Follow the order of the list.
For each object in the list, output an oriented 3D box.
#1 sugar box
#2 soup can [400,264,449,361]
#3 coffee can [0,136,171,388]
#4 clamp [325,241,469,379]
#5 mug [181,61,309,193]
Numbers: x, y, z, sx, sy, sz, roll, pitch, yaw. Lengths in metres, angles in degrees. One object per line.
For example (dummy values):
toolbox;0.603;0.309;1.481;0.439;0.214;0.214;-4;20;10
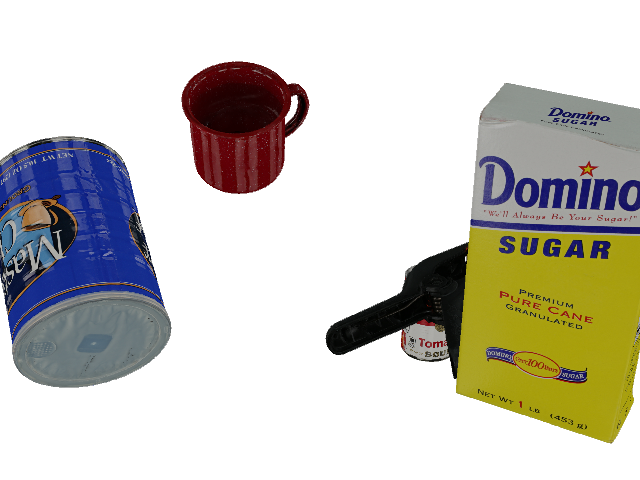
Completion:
sugar box;0.123;0.014;0.547;0.093;0.176;0.048;15;38;23
soup can;0.134;0.088;1.300;0.068;0.102;0.068;1;24;-1
coffee can;-0.168;0.014;0.730;0.102;0.140;0.103;-15;-34;-10
clamp;0.099;0.052;0.835;0.120;0.039;0.171;20;42;37
mug;-0.062;-0.101;0.938;0.117;0.093;0.081;-27;-33;-21
